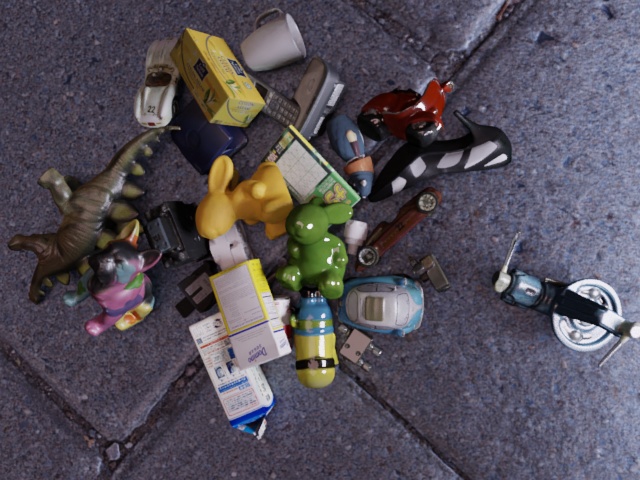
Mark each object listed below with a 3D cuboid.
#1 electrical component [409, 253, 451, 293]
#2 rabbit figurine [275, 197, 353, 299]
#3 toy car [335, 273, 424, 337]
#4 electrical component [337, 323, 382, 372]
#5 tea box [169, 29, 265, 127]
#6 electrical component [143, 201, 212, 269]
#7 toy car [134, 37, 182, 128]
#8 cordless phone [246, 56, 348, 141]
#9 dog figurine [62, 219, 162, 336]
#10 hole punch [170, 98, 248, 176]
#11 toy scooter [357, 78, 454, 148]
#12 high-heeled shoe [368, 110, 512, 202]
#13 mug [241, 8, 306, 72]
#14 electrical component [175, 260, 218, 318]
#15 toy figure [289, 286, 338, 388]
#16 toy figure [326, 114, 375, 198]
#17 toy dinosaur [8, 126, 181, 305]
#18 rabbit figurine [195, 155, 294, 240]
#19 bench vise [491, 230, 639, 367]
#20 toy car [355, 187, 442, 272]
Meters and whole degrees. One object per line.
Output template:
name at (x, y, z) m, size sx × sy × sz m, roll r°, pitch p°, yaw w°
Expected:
electrical component at (0.191, 0.058, 0.940) m, size 0.045 × 0.102 × 0.078 m, roll -28°, pitch 76°, yaw 12°
rabbit figurine at (-0.002, -0.003, 0.913) m, size 0.121 × 0.170 × 0.159 m, roll 17°, pitch 58°, yaw 23°
toy car at (0.105, 0.113, 0.948) m, size 0.162 × 0.103 × 0.109 m, roll 4°, pitch 89°, yaw 6°
electrical component at (0.064, 0.197, 0.994) m, size 0.094 × 0.021 × 0.063 m, roll 35°, pitch 95°, yaw 6°
tea box at (-0.186, -0.290, 0.970) m, size 0.068 × 0.098 × 0.170 m, roll -43°, pitch 72°, yaw 31°
electrical component at (-0.260, -0.010, 0.982) m, size 0.058 × 0.134 × 0.115 m, roll -26°, pitch 87°, yaw 20°
toy car at (-0.296, -0.300, 1.008) m, size 0.074 × 0.056 × 0.201 m, roll 2°, pitch 69°, yaw 9°
cordless phone at (-0.057, -0.278, 0.976) m, size 0.184 × 0.089 × 0.146 m, roll 35°, pitch 114°, yaw 15°
dog figurine at (-0.340, 0.063, 0.949) m, size 0.219 × 0.191 × 0.108 m, roll -46°, pitch 72°, yaw 24°
hole punch at (-0.215, -0.193, 1.004) m, size 0.116 × 0.092 × 0.142 m, roll -40°, pitch 88°, yaw 10°
toy scooter at (0.157, -0.228, 0.930) m, size 0.135 × 0.075 × 0.184 m, roll -52°, pitch 40°, yaw -11°
high-heeled shoe at (0.215, -0.121, 0.963) m, size 0.145 × 0.086 × 0.249 m, roll 39°, pitch 114°, yaw -21°
mug at (-0.094, -0.366, 0.990) m, size 0.107 × 0.081 × 0.109 m, roll -21°, pitch 86°, yaw 15°
electrical component at (-0.233, 0.100, 1.025) m, size 0.119 × 0.048 × 0.075 m, roll -38°, pitch 84°, yaw 5°
toy figure at (-0.014, 0.175, 0.971) m, size 0.082 × 0.089 × 0.180 m, roll 0°, pitch 92°, yaw 13°
toy figure at (0.061, -0.151, 0.973) m, size 0.058 × 0.064 × 0.154 m, roll -25°, pitch 88°, yaw 10°
toy dinosaur at (-0.439, -0.050, 1.031) m, size 0.198 × 0.105 × 0.471 m, roll 34°, pitch 104°, yaw -1°
rabbit figurine at (-0.142, -0.069, 0.943) m, size 0.173 × 0.122 × 0.162 m, roll -24°, pitch 80°, yaw -3°
bench vise at (0.396, 0.104, 0.847) m, size 0.223 × 0.241 × 0.129 m, roll 34°, pitch 91°, yaw -9°
toy car at (0.133, -0.018, 0.951) m, size 0.202 × 0.089 × 0.053 m, roll -42°, pitch 85°, yaw 8°
